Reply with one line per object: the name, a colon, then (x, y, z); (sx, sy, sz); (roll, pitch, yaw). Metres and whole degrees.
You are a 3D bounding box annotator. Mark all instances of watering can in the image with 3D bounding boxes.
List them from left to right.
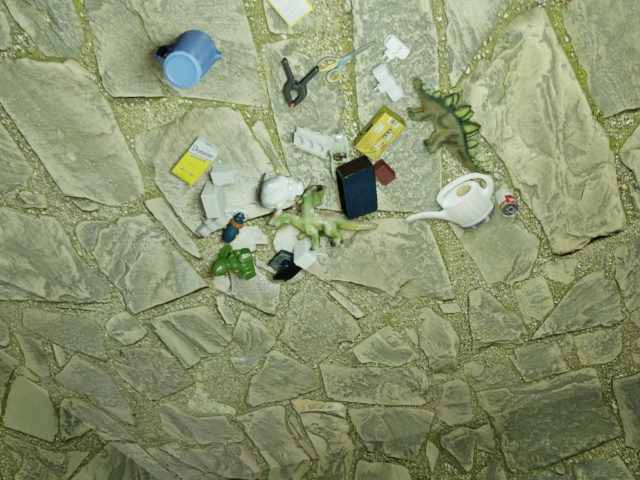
watering can: (0.516, -0.120, 1.956); (0.344, 0.106, 0.221); (-36, 120, 23)

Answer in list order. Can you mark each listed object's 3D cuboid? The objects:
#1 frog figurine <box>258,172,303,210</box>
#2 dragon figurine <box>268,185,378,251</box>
frog figurine: (-0.145, -0.176, 1.916); (0.159, 0.124, 0.135); (11, 109, 7)
dragon figurine: (0.006, -0.100, 1.991); (0.410, 0.124, 0.238); (-15, 118, 0)
